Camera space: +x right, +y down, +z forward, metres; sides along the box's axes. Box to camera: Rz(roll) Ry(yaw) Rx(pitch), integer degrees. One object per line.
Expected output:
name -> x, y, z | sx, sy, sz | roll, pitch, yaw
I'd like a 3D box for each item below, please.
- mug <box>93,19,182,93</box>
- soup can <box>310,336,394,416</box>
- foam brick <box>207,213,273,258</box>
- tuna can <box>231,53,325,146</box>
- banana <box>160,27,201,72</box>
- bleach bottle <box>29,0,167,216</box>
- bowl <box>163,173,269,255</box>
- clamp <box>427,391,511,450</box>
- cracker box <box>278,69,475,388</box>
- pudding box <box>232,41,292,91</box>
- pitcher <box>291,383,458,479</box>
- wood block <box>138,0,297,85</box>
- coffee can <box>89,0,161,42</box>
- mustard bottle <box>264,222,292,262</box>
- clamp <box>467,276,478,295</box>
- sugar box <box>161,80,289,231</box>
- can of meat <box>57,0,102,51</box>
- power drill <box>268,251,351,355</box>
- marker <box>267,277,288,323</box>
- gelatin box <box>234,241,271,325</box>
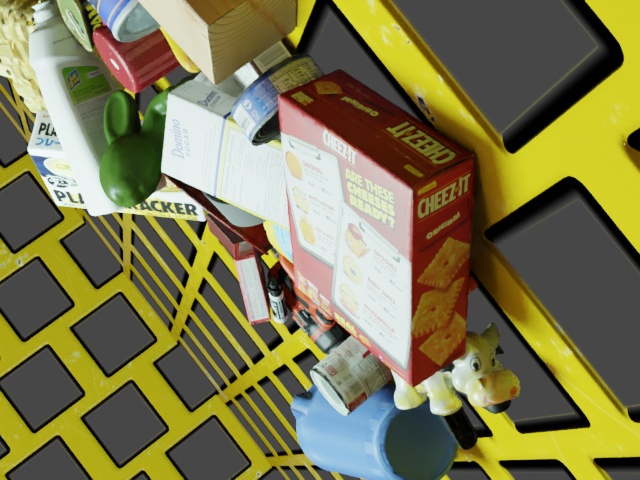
mug -> -0.196, -0.222, 1.152 | 0.093, 0.081, 0.117 | 33, 155, 51
soup can -> 0.048, 0.141, 1.203 | 0.068, 0.102, 0.068 | 47, 164, 18
foam brick -> -0.105, -0.012, 1.404 | 0.078, 0.053, 0.051 | 46, 163, 21
tuna can -> -0.033, -0.118, 0.901 | 0.034, 0.086, 0.086 | 53, 165, 7
banana -> -0.168, -0.237, 1.079 | 0.198, 0.069, 0.037 | 46, 132, 17
bleach bottle -> -0.272, -0.161, 1.259 | 0.068, 0.102, 0.251 | -7, 108, 43
bowl -> -0.110, -0.051, 1.274 | 0.162, 0.055, 0.162 | 37, 179, 0
clamp -> 0.109, 0.130, 1.121 | 0.210, 0.036, 0.164 | 45, 158, 22
cracker box -> 0.046, -0.009, 0.871 | 0.164, 0.072, 0.214 | 39, 146, 38
pudding box -> -0.071, -0.180, 0.963 | 0.113, 0.039, 0.090 | 55, 169, 0
pitcher -> 0.079, 0.238, 1.313 | 0.243, 0.149, 0.145 | -9, 102, 69
wood block -> -0.118, -0.242, 0.870 | 0.206, 0.090, 0.091 | 48, 164, 15
coffee can -> -0.188, -0.270, 0.987 | 0.140, 0.102, 0.103 | 52, 165, 2
mustard bottle -> -0.007, 0.001, 1.139 | 0.192, 0.058, 0.096 | 33, 154, 51
clamp -> 0.075, 0.014, 0.968 | 0.120, 0.039, 0.172 | 55, 161, -21
sugar box -> -0.062, -0.074, 0.992 | 0.176, 0.048, 0.093 | 28, 130, 19
can of meat -> -0.241, -0.269, 1.175 | 0.057, 0.084, 0.102 | 48, 164, 17
power drill -> 0.004, 0.079, 1.276 | 0.184, 0.057, 0.188 | 49, 164, 12
marker -> -0.051, 0.073, 1.296 | 0.020, 0.020, 0.121 | 48, 166, 19
gelatin box -> -0.084, 0.052, 1.334 | 0.073, 0.030, 0.089 | -104, 1, -74
